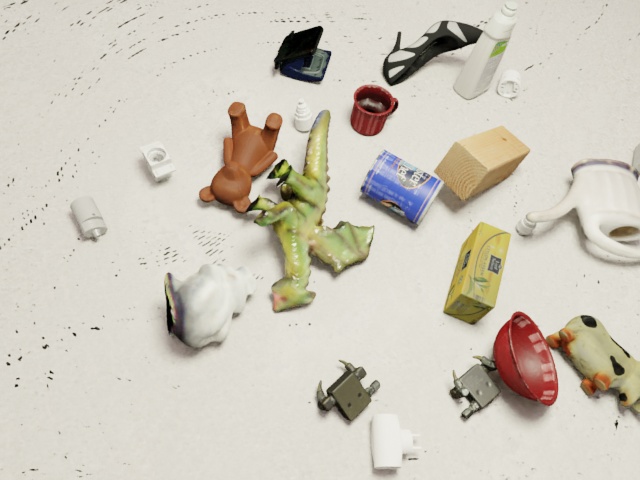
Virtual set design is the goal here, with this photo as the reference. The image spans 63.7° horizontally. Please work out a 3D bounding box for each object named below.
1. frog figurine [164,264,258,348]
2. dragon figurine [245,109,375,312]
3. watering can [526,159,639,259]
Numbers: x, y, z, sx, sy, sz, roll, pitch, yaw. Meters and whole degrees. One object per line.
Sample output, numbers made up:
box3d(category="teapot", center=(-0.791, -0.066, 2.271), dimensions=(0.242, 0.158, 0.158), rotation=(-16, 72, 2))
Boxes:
box3d(category="frog figurine", center=(-0.177, 0.107, 0.877), dimensions=(0.160, 0.122, 0.137), rotation=(-8, 94, -23))
box3d(category="dragon figurine", center=(0.003, -0.050, 1.003), dimensions=(0.241, 0.121, 0.417), rotation=(39, 64, -16))
box3d(category="watering can", center=(0.582, -0.080, 1.092), dimensions=(0.347, 0.102, 0.229), rotation=(15, 58, -13))
